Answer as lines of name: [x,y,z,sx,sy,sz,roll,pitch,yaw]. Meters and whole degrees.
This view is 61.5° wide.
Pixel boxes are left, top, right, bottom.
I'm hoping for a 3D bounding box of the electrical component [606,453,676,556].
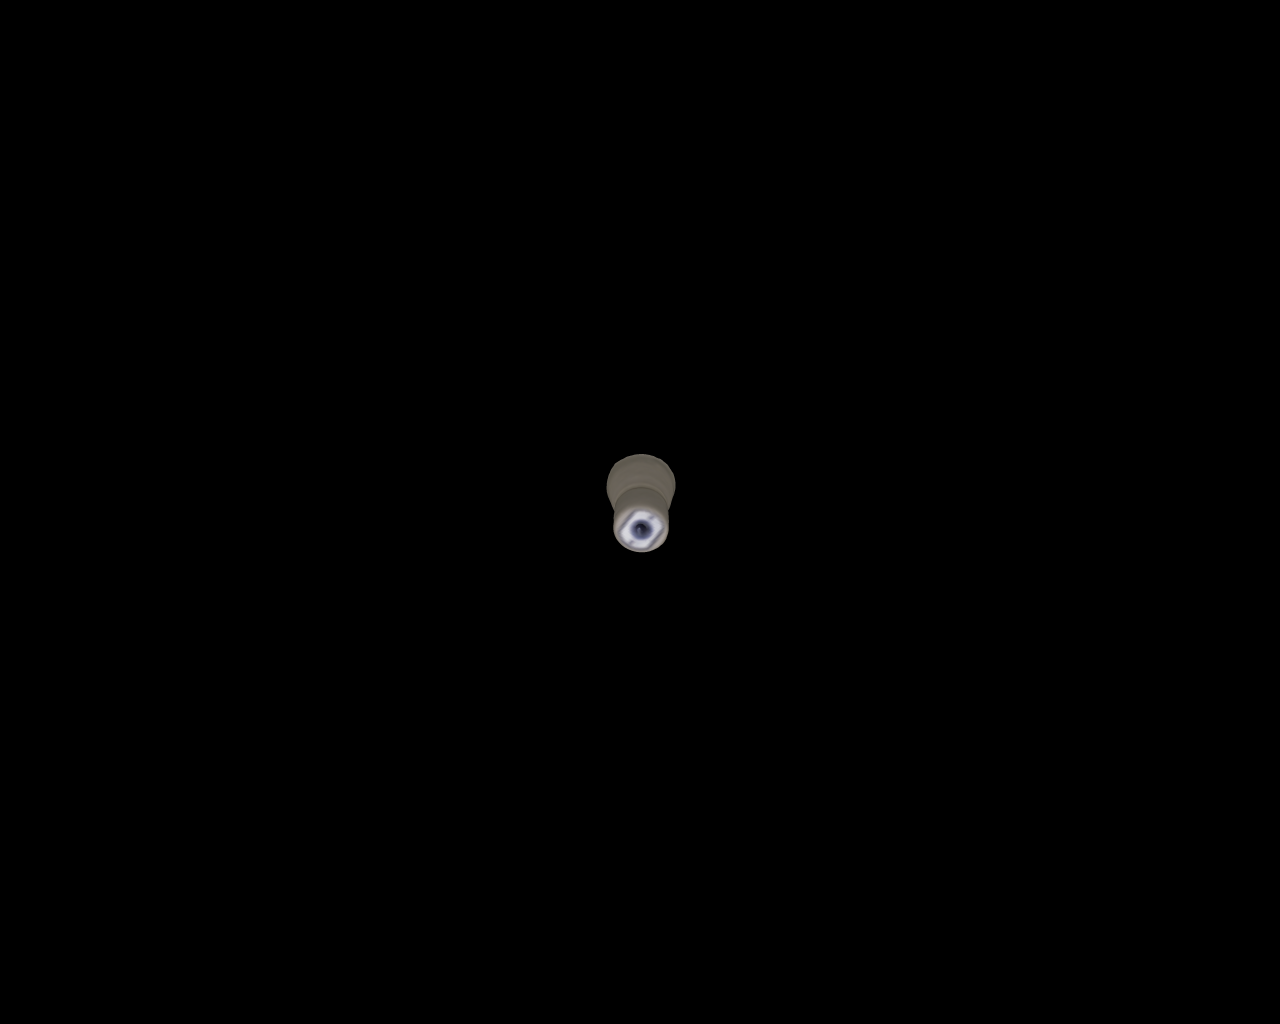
electrical component: [0.001,-0.003,0.650,0.044,0.044,0.065,0,27,0]
